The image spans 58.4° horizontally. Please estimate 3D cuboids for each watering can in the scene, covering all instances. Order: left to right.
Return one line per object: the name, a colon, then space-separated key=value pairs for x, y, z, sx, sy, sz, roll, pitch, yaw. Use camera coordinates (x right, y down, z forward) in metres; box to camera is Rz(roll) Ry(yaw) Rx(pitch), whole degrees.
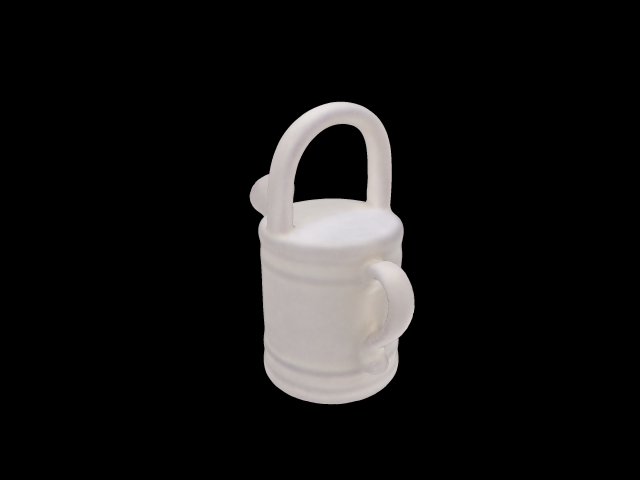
watering can: x=0.002 y=0.002 z=0.399 sx=0.172 sy=0.194 sz=0.101 roll=15 pitch=27 yaw=33
